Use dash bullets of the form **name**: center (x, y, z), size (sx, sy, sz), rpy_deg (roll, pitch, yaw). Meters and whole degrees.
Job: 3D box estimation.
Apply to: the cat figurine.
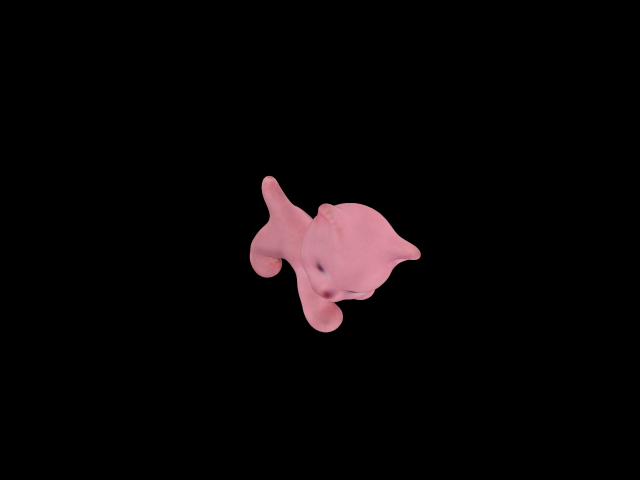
- **cat figurine**: center (0.004, 0.001, 0.400), size (0.127, 0.118, 0.067), rpy_deg (39, 63, 25)
